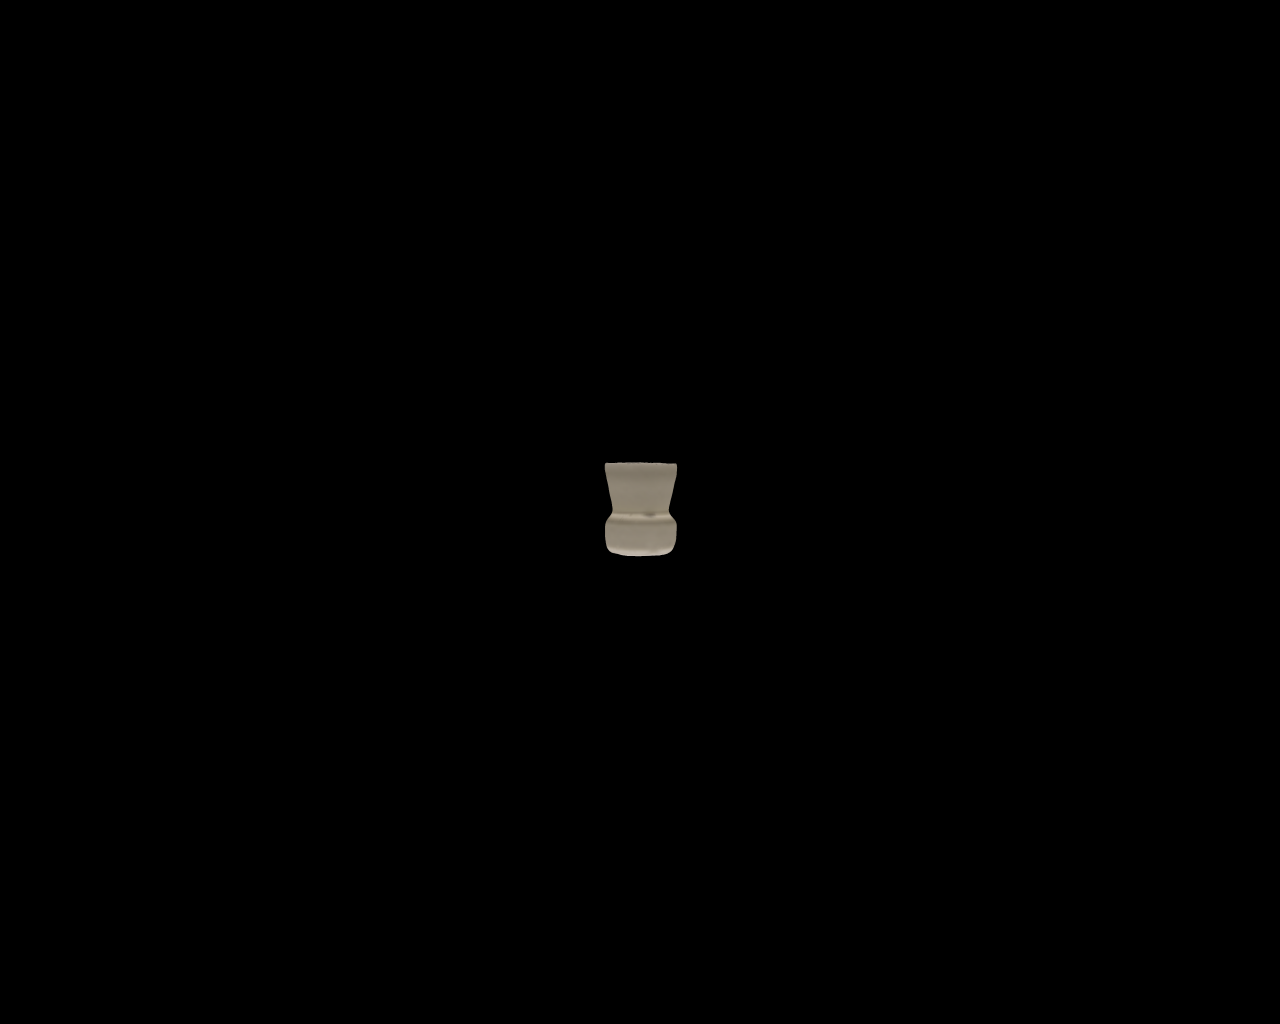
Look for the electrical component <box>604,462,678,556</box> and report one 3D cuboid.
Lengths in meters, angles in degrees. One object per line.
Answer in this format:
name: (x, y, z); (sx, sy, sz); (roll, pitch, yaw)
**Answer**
electrical component: (0.001, -0.003, 0.650); (0.045, 0.055, 0.045); (0, 3, 0)
